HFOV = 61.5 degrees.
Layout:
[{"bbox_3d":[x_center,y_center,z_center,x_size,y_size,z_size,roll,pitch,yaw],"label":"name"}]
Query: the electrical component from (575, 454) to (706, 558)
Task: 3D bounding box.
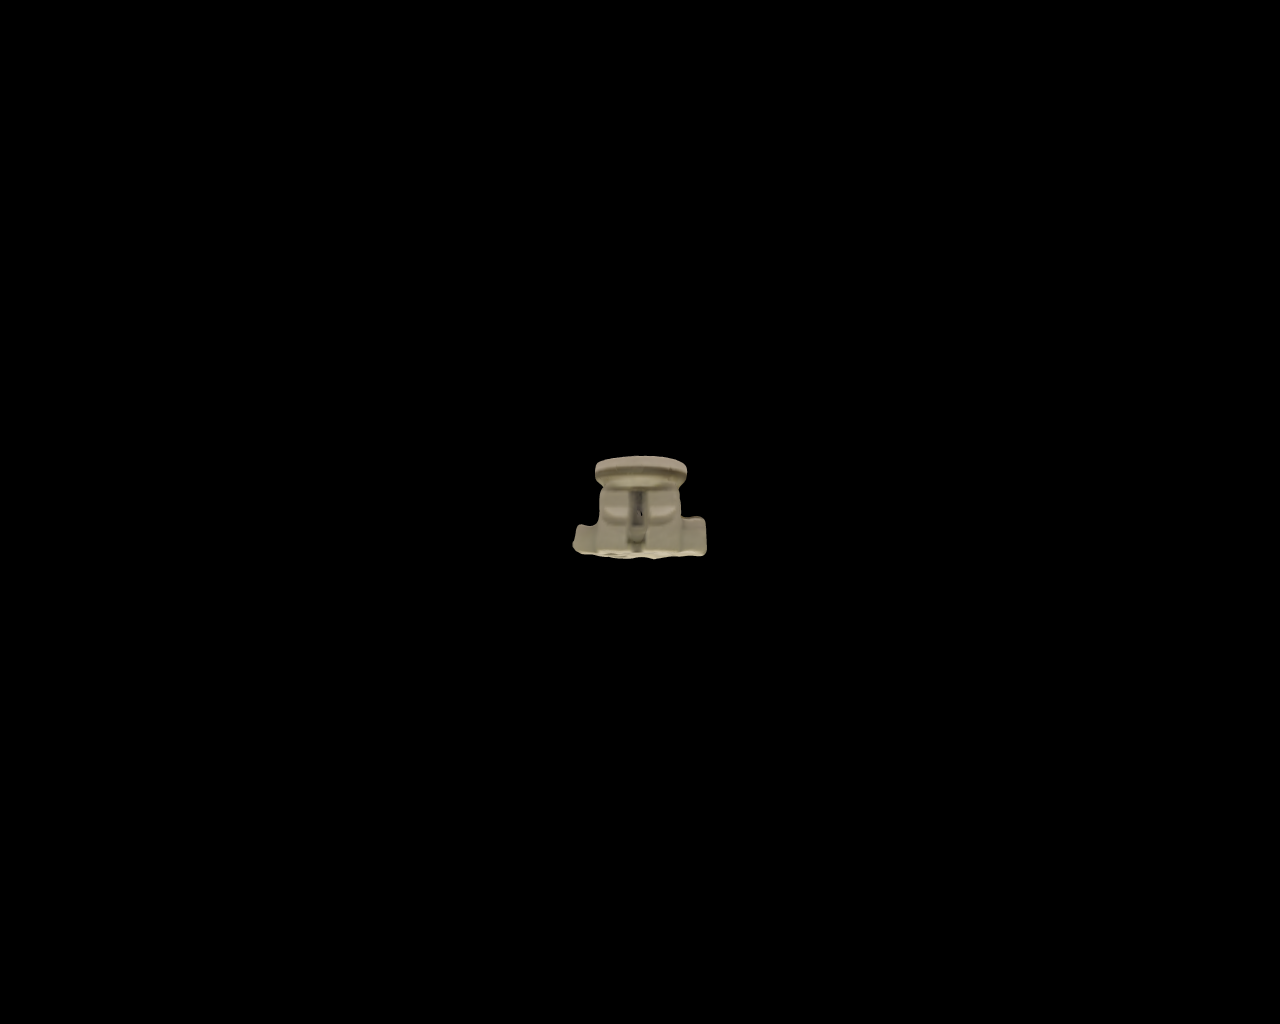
[{"bbox_3d":[0.001,-0.003,0.650,0.078,0.057,0.058,-1,-7,5],"label":"electrical component"}]
